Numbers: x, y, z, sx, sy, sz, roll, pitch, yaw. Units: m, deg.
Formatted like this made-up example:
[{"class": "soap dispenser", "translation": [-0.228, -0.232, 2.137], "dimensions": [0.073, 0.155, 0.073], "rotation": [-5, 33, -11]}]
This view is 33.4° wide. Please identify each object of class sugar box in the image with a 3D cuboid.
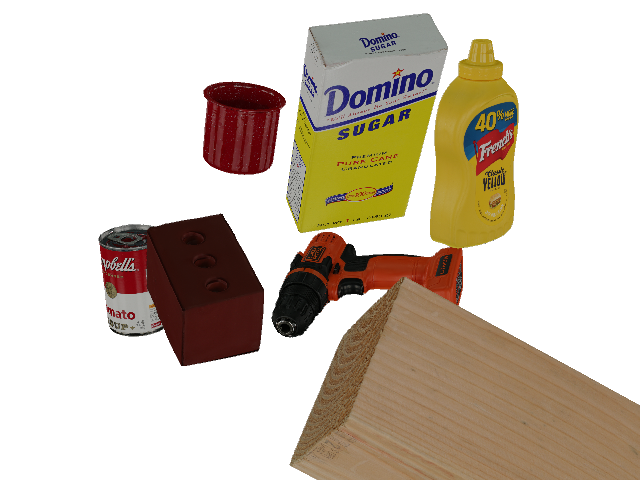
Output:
[{"class": "sugar box", "translation": [0.030, -0.082, 0.792], "dimensions": [0.093, 0.048, 0.176], "rotation": [-10, -35, -16]}]

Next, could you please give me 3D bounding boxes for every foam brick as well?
[{"class": "foam brick", "translation": [-0.074, 0.031, 0.667], "dimensions": [0.052, 0.051, 0.078], "rotation": [-11, 45, -23]}]

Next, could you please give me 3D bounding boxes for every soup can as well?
[{"class": "soup can", "translation": [-0.196, 0.042, 1.131], "dimensions": [0.068, 0.102, 0.068], "rotation": [-1, 22, 0]}]

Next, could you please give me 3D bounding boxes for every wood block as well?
[{"class": "wood block", "translation": [0.102, 0.118, 0.572], "dimensions": [0.206, 0.090, 0.090], "rotation": [29, -33, -7]}]

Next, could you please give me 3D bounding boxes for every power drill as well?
[{"class": "power drill", "translation": [0.053, 0.050, 1.140], "dimensions": [0.188, 0.057, 0.184], "rotation": [5, 31, 15]}]

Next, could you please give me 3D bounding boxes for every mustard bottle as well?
[{"class": "mustard bottle", "translation": [0.148, -0.094, 1.012], "dimensions": [0.096, 0.192, 0.058], "rotation": [-18, 27, -37]}]

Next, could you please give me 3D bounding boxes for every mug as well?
[{"class": "mug", "translation": [-0.087, -0.131, 1.222], "dimensions": [0.093, 0.081, 0.117], "rotation": [15, 27, 11]}]
